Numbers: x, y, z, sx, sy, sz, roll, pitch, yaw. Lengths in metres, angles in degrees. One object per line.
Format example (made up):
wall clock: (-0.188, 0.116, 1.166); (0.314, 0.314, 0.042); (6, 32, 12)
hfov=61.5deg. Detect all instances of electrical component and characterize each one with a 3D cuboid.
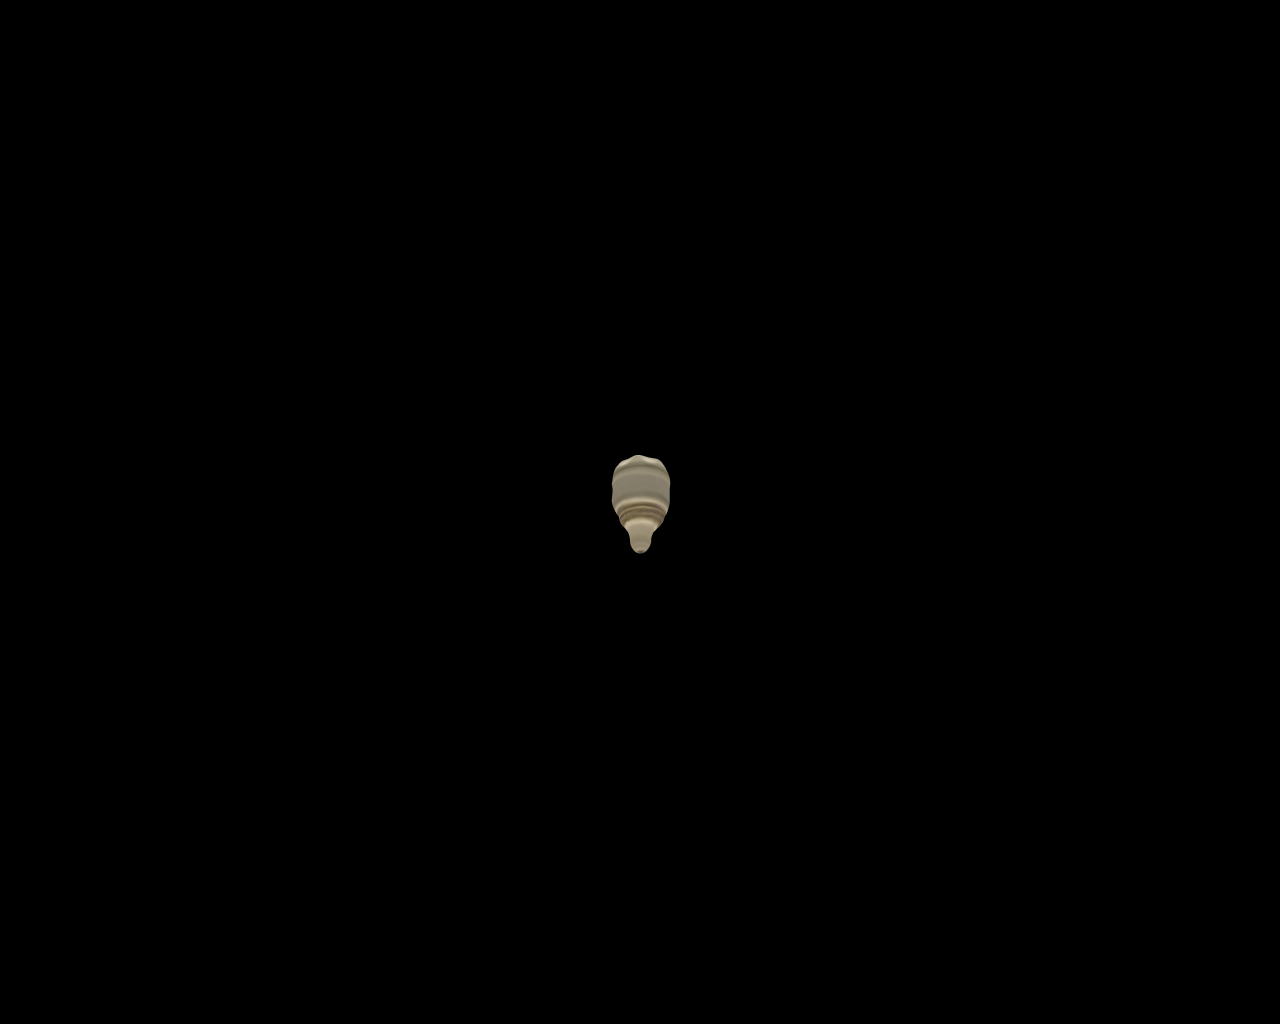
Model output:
electrical component: (0.001, -0.003, 0.650); (0.035, 0.061, 0.035); (0, -29, 0)
